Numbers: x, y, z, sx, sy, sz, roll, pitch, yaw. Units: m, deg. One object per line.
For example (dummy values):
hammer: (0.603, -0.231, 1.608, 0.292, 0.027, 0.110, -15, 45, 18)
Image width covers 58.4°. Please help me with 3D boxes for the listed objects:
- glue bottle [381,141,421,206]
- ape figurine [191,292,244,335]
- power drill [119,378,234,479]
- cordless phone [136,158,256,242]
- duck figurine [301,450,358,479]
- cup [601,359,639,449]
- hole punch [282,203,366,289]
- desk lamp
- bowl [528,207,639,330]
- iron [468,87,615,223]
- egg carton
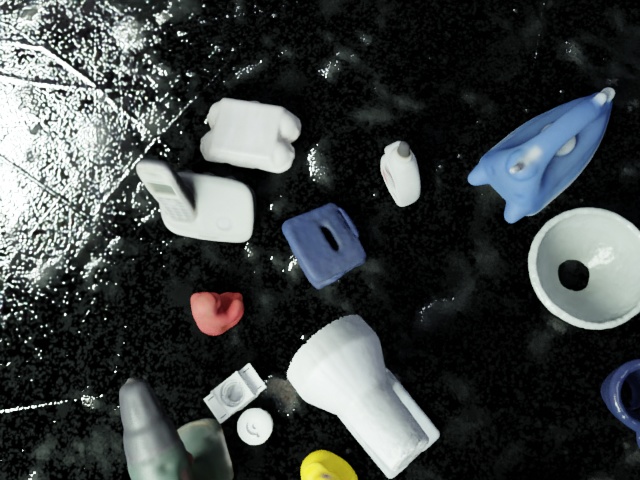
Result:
glue bottle: (0.114, -0.104, 0.807, 0.037, 0.173, 0.078, -28, 77, -1)
ape figurine: (-0.155, 0.099, 0.828, 0.077, 0.092, 0.076, 30, 82, 11)
power drill: (-0.179, 0.286, 0.730, 0.075, 0.208, 0.229, -20, 77, 1)
cordless phone: (-0.173, -0.062, 0.817, 0.147, 0.185, 0.094, 5, 78, 6)
duck figurine: (0.013, 0.337, 0.765, 0.077, 0.086, 0.104, -35, 77, -3)
cup: (0.413, 0.217, 0.752, 0.091, 0.095, 0.118, 0, 78, 5)
hole punch: (0.008, 0.003, 0.836, 0.101, 0.091, 0.108, -31, 77, -2)
desk lamp: (0.065, 0.204, 0.724, 0.118, 0.213, 0.203, -40, 77, -4)
bowl: (0.369, 0.043, 0.804, 0.167, 0.075, 0.167, -1, 78, 5)
iron: (0.341, -0.147, 0.814, 0.258, 0.141, 0.118, -41, 77, -4)
egg carton: (-0.107, -0.162, 0.892, 0.150, 0.069, 0.107, 9, 79, 7)
